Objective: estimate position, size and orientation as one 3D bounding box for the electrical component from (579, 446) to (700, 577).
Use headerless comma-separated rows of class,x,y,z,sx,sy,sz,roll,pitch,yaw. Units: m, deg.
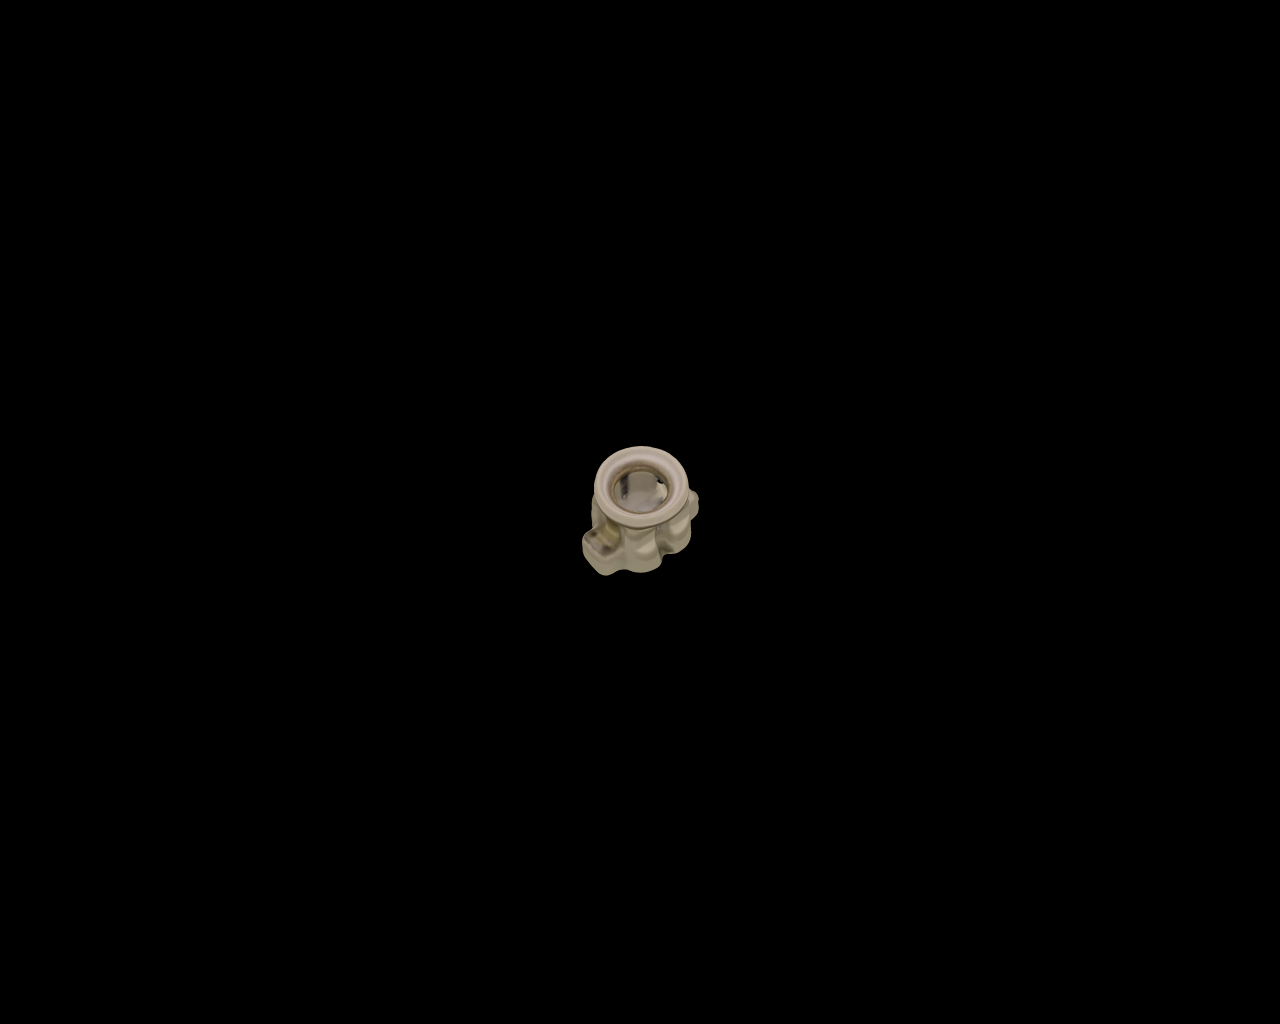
electrical component,0.001,-0.003,0.650,0.078,0.058,0.056,-33,-29,-21
